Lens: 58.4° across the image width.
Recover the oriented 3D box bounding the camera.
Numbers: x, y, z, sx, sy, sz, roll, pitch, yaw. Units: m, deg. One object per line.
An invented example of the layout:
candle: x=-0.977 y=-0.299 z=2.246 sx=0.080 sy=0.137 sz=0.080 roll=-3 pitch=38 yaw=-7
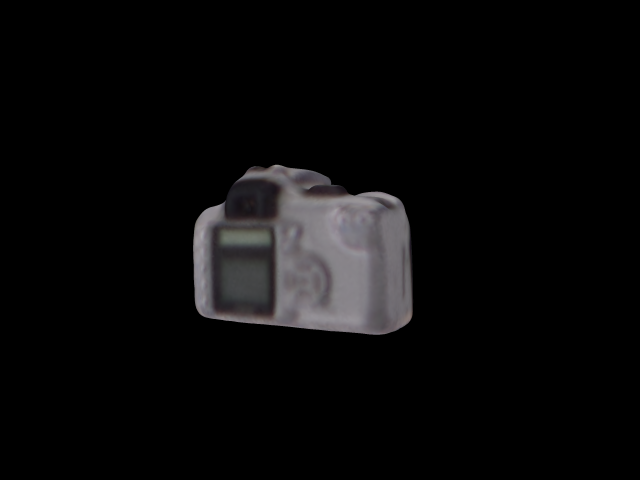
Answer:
camera: x=0.004 y=0.001 z=0.400 sx=0.142 sy=0.101 sz=0.137 roll=1 pitch=3 yaw=28
